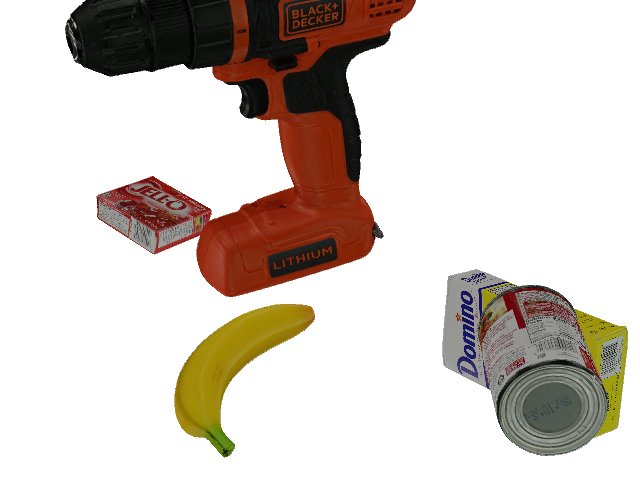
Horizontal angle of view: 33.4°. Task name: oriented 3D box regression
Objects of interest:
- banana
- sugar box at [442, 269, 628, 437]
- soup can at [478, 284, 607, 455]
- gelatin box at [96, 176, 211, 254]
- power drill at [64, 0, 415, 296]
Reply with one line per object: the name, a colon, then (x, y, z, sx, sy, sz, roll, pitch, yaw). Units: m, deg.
banana: (-0.067, 0.099, 0.848, 0.069, 0.037, 0.197, 28, 35, 4)
sugar box: (0.181, 0.095, 0.931, 0.048, 0.093, 0.176, -12, 21, -38)
soup can: (0.140, 0.080, 0.680, 0.068, 0.068, 0.102, 0, 24, 2)
gelatin box: (-0.164, -0.027, 1.046, 0.089, 0.030, 0.073, 30, 36, 31)
power drill: (-0.035, -0.062, 0.573, 0.184, 0.188, 0.057, -15, 39, -19)
